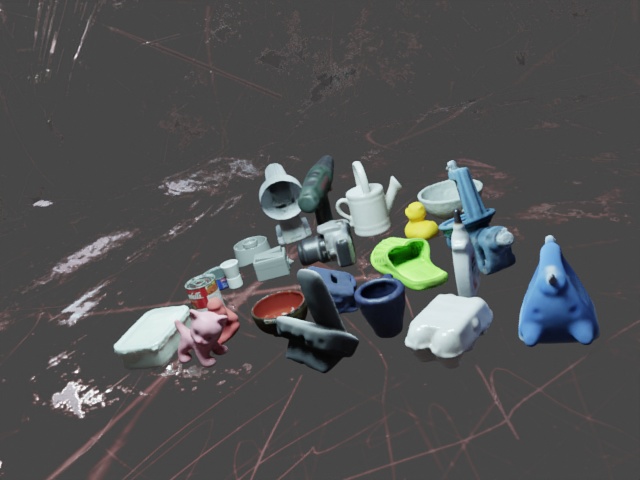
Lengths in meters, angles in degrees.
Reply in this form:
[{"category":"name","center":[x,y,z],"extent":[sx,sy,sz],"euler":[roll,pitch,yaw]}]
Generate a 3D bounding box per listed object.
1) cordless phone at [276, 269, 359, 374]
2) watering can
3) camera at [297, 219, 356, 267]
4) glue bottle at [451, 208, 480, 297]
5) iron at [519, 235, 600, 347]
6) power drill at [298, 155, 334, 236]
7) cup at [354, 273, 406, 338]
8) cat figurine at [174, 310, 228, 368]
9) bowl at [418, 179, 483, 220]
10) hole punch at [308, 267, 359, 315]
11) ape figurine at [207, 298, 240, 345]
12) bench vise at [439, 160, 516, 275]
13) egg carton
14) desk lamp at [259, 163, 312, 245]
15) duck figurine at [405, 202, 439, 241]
[{"category":"cordless phone","center":[-0.019,0.125,1.006],"extent":[0.147,0.185,0.094],"euler":[5,29,42]},{"category":"watering can","center":[0.127,-0.118,1.510],"extent":[0.173,0.194,0.100],"euler":[-23,22,-21]},{"category":"camera","center":[0.013,0.005,1.408],"extent":[0.136,0.101,0.143],"euler":[-14,21,4]},{"category":"glue bottle","center":[0.271,0.022,1.086],"extent":[0.037,0.173,0.078],"euler":[-5,23,24]},{"category":"iron","center":[0.383,0.066,0.941],"extent":[0.118,0.142,0.259],"euler":[-6,23,22]},{"category":"power drill","center":[0.011,-0.096,1.515],"extent":[0.075,0.209,0.230],"euler":[-7,22,21]},{"category":"cup","center":[0.119,0.122,1.045],"extent":[0.091,0.095,0.118],"euler":[-6,23,23]},{"category":"cat figurine","center":[-0.232,0.179,1.110],"extent":[0.127,0.118,0.067],"euler":[-1,25,33]},{"category":"bowl","center":[0.341,-0.098,1.480],"extent":[0.167,0.075,0.167],"euler":[-13,21,5]},{"category":"hole punch","center":[0.025,0.097,1.178],"extent":[0.101,0.091,0.108],"euler":[-14,21,3]},{"category":"ape figurine","center":[-0.208,0.162,1.174],"extent":[0.078,0.092,0.076],"euler":[-14,21,2]},{"category":"bench vise","center":[0.327,-0.053,1.173],"extent":[0.122,0.220,0.206],"euler":[-28,24,-30]},{"category":"egg carton","center":[0.216,0.147,0.951],"extent":[0.107,0.069,0.151],"euler":[4,28,41]},{"category":"desk lamp","center":[-0.100,-0.099,1.590],"extent":[0.118,0.214,0.203],"euler":[-16,21,-3]},{"category":"duck figurine","center":[0.245,-0.050,1.409],"extent":[0.078,0.086,0.104],"euler":[-23,22,-20]}]
